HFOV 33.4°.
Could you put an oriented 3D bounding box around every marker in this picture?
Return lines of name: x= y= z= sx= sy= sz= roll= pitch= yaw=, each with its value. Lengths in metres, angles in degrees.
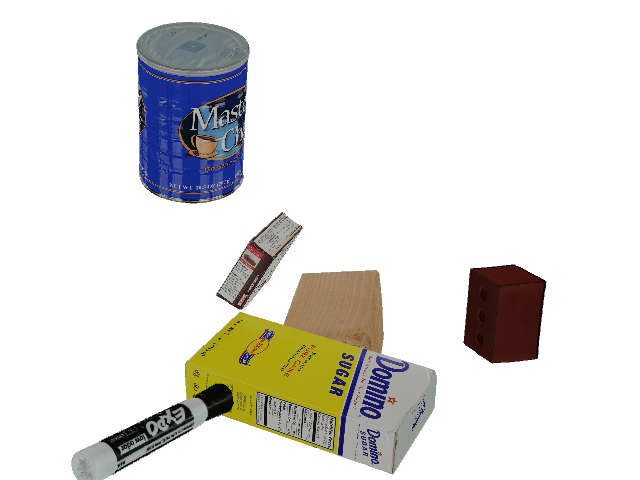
marker: x=-0.089 y=0.105 z=0.594 sx=0.020 sy=0.020 sz=0.120 roll=0 pitch=12 yaw=34

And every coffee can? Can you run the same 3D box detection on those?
coffee can: x=-0.121 y=-0.121 z=1.011 sx=0.103 sy=0.140 sz=0.103 roll=4 pitch=35 yaw=-3

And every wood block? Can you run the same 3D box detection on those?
wood block: x=0.014 y=0.109 z=1.114 sx=0.091 sy=0.090 sz=0.206 roll=-2 pitch=19 yaw=7

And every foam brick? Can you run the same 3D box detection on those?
foam brick: x=0.169 y=0.067 z=0.982 sx=0.051 sy=0.078 sz=0.053 roll=-5 pitch=18 yaw=-23

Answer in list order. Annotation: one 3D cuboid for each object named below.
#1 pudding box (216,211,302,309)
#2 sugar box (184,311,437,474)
pudding box: x=-0.073 y=0.024 z=1.297 sx=0.039 sy=0.090 sz=0.113 roll=34 pitch=26 yaw=2
sugar box: x=-0.007 y=0.113 z=0.825 sx=0.176 sy=0.048 sz=0.093 roll=12 pitch=29 yaw=21
